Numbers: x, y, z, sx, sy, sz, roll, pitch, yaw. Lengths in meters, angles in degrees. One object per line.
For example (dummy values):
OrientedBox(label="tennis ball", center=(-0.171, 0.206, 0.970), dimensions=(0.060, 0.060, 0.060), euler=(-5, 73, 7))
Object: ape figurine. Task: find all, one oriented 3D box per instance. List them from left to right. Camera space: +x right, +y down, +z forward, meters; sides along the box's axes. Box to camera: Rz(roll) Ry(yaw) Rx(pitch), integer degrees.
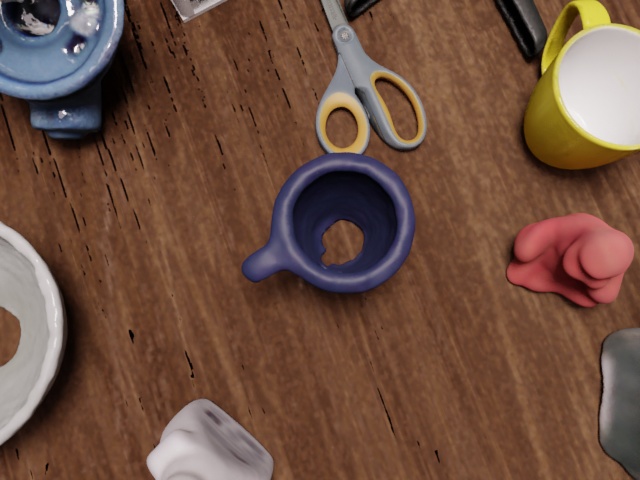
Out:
OrientedBox(label="ape figurine", center=(0.184, 0.012, 0.403), dimensions=(0.076, 0.092, 0.078), euler=(-36, 83, -6))

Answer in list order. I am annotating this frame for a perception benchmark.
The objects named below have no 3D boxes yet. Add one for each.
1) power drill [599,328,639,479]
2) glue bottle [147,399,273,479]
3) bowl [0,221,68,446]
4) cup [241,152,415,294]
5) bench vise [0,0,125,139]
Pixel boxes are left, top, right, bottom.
OrientedBox(label="power drill", center=(0.248, 0.097, 0.331), dimensions=(0.075, 0.208, 0.230), euler=(5, 81, 1))
OrientedBox(label="glue bottle", center=(-0.069, 0.137, 0.339), dimensions=(0.078, 0.173, 0.037), euler=(42, 83, 6))
OrientedBox(label="bowl", center=(-0.248, 0.066, 0.398), dimensions=(0.167, 0.075, 0.167), euler=(0, 81, -1))
OrientedBox(label="cup", center=(0.004, 0.001, 0.401), dimensions=(0.118, 0.095, 0.091), euler=(-28, 82, -5))
OrientedBox(label="bench vise", center=(-0.201, -0.192, 0.367), dimensions=(0.121, 0.220, 0.207), euler=(-16, 81, -3))
